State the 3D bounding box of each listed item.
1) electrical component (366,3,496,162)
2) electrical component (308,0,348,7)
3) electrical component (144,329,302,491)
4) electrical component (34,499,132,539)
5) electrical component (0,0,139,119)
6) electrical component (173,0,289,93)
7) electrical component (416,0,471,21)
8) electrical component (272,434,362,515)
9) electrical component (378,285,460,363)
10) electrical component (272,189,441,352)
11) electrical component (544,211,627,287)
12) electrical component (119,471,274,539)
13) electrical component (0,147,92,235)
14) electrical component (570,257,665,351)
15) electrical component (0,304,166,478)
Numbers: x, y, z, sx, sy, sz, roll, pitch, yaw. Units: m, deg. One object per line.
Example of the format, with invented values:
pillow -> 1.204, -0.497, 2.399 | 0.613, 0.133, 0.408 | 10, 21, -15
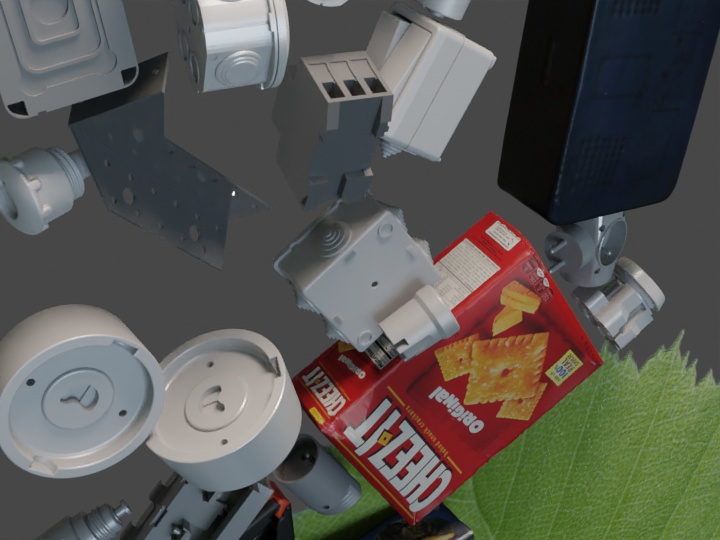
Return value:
electrical component -> 0.032, -0.120, 0.714 | 0.061, 0.062, 0.096 | 18, 108, -38
electrical component -> -0.024, -0.199, 0.637 | 0.080, 0.051, 0.080 | -16, 125, -24
electrical component -> -0.093, 0.102, 0.747 | 0.108, 0.108, 0.060 | -34, 137, -9
electrical component -> -0.201, 0.194, 0.778 | 0.078, 0.040, 0.040 | -36, 131, -8
electrical component -> -0.172, -0.148, 0.572 | 0.078, 0.057, 0.113 | -22, 127, -19
electrical component -> -0.075, -0.143, 0.623 | 0.051, 0.080, 0.080 | -13, 124, -19
electrical component -> 0.063, -0.197, 0.701 | 0.044, 0.044, 0.065 | 9, 117, -36
electrical component -> -0.032, 0.171, 0.867 | 0.043, 0.043, 0.081 | -42, 131, -3
electrical component -> 0.042, 0.039, 0.768 | 0.046, 0.040, 0.040 | -35, 131, -3
electrical component -> 0.000, 0.000, 0.778 | 0.100, 0.048, 0.099 | -43, 131, -2
electrical component -> 0.176, -0.022, 0.870 | 0.079, 0.044, 0.077 | -31, 133, -37
electrical component -> -0.127, 0.187, 0.803 | 0.063, 0.078, 0.121 | 34, 98, -18
electrical component -> -0.183, -0.053, 0.635 | 0.062, 0.048, 0.048 | -37, 135, -36
electrical component -> 0.225, 0.026, 0.930 | 0.057, 0.058, 0.078 | -42, 131, 1
electrical component -> -0.188, 0.073, 0.697 | 0.108, 0.060, 0.108 | -16, 125, -24
